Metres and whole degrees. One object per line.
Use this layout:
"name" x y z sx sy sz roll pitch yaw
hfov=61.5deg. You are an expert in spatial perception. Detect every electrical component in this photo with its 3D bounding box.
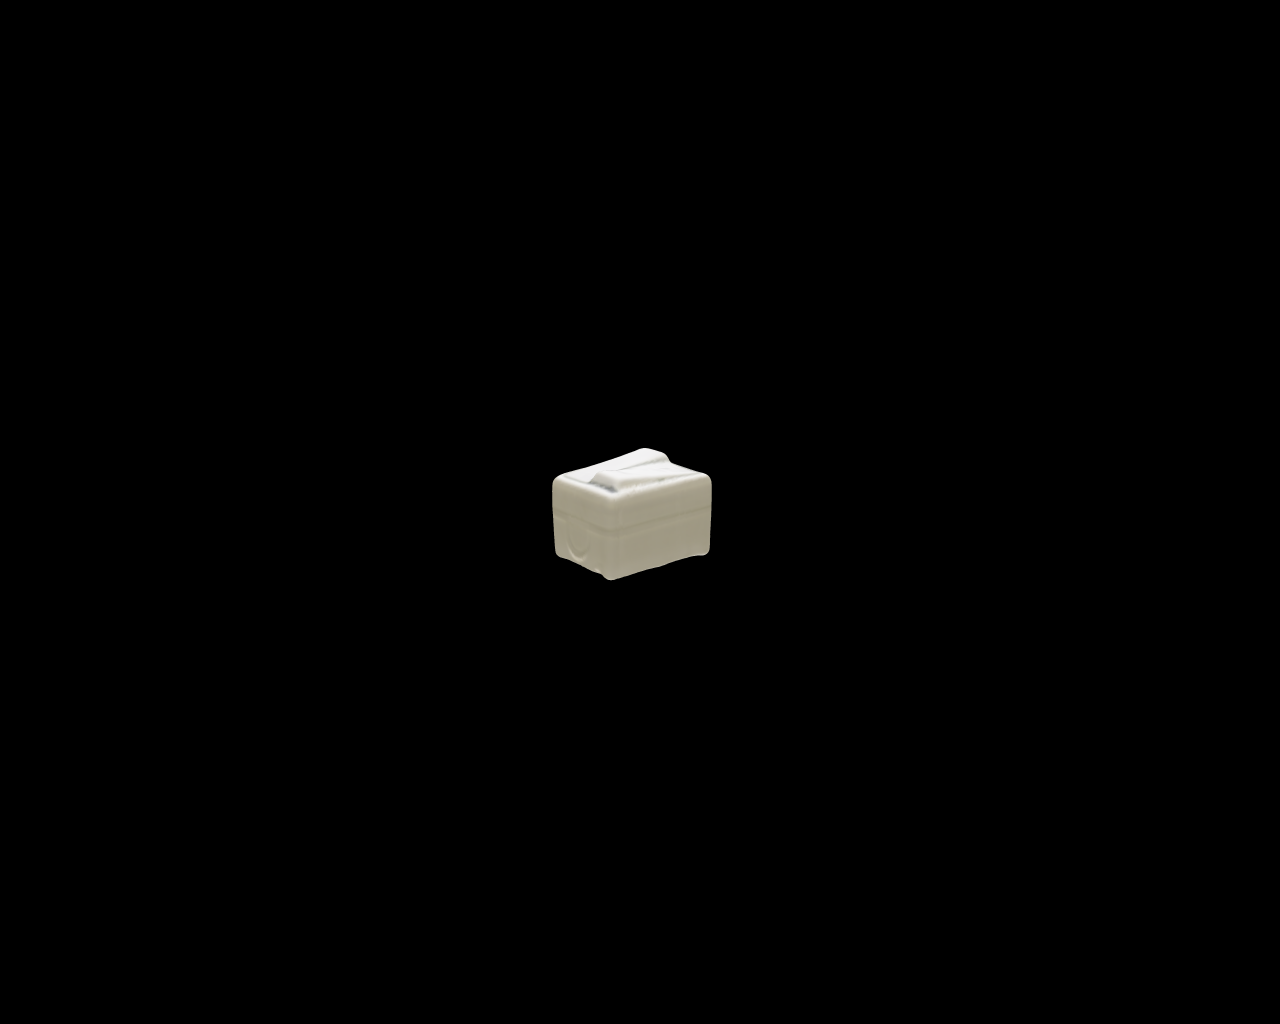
"electrical component" 0.001 -0.003 0.650 0.096 0.061 0.062 -14 22 -36
